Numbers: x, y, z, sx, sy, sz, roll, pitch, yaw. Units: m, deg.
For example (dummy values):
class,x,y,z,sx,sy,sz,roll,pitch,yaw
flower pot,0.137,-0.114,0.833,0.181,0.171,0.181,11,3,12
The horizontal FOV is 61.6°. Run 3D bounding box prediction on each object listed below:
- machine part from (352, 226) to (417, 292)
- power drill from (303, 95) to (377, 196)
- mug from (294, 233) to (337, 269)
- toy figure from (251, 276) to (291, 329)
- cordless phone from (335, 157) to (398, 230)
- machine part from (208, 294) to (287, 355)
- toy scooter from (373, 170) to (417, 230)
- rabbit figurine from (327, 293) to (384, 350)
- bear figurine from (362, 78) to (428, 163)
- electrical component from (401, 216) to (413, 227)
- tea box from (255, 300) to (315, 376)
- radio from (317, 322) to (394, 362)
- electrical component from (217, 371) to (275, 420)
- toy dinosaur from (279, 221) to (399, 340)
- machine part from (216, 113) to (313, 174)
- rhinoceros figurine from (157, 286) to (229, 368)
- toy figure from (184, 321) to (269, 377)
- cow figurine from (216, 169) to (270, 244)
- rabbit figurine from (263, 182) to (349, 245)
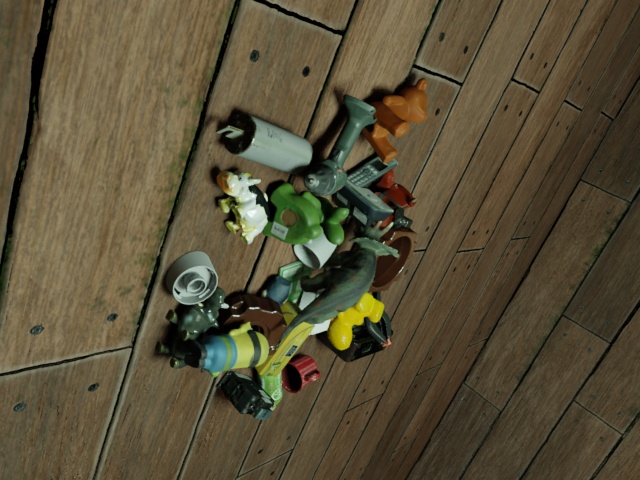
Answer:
class,x,y,z,sx,sy,sz,roll,pitch,yaw
machine part,0.172,0.043,1.521,0.201,0.087,0.201,2,117,-53
power drill,0.041,-0.183,1.095,0.232,0.086,0.207,5,106,-81
mug,-0.003,-0.004,1.270,0.107,0.081,0.109,-48,143,-31
toy figure,-0.122,0.159,1.279,0.154,0.064,0.058,-59,-175,17
cordless phone,0.136,-0.124,1.261,0.184,0.147,0.088,-36,152,-24
machine part,-0.162,0.204,1.218,0.179,0.056,0.179,-13,125,-18
toy scooter,0.183,-0.092,1.363,0.075,0.135,0.183,-32,143,-33
rabbit figurine,0.067,0.210,1.470,0.121,0.163,0.173,34,79,-59
bear figurine,0.189,-0.276,1.215,0.196,0.132,0.120,-24,154,-31
electrical component,0.227,-0.060,1.513,0.094,0.063,0.021,-5,125,-61
tea box,-0.103,0.240,1.322,0.169,0.098,0.068,-54,140,7
radio,0.112,0.285,1.624,0.229,0.131,0.073,-4,124,-50
electrical component,-0.179,0.395,1.353,0.058,0.134,0.114,-53,146,-2
toy dinosaur,0.065,0.091,1.274,0.131,0.192,0.405,49,45,-18
machine part,-0.092,-0.174,0.990,0.243,0.079,0.079,12,110,-55
rhinoceros figurine,-0.257,0.181,1.112,0.112,0.073,0.190,11,111,-54
toy figure,-0.187,0.232,1.110,0.180,0.089,0.082,0,138,-52
cow figurine,-0.140,-0.079,1.026,0.098,0.068,0.167,-43,150,-26
rabbit figurine,-0.015,-0.059,1.152,0.170,0.159,0.121,-27,131,-59
